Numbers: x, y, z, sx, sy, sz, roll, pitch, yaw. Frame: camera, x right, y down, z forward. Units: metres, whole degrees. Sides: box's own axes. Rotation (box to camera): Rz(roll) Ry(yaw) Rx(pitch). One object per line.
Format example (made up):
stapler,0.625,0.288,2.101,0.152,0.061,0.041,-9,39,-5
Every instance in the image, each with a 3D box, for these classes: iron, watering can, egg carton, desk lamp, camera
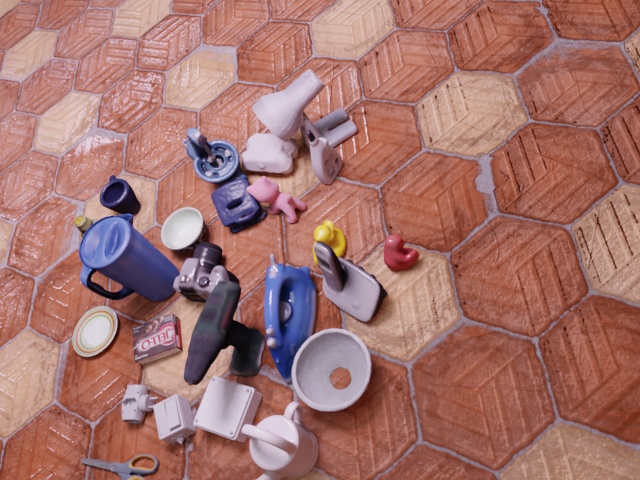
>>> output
iron,-0.083,0.161,1.222,0.118,0.142,0.258,-9,59,17
watering can,-0.080,0.387,1.062,0.100,0.194,0.173,-8,60,17
egg carton,-0.132,-0.224,1.501,0.150,0.070,0.107,6,65,24
desk lamp,-0.040,-0.312,1.427,0.203,0.214,0.117,-32,56,2
camera,-0.270,0.072,1.369,0.142,0.101,0.137,1,63,22

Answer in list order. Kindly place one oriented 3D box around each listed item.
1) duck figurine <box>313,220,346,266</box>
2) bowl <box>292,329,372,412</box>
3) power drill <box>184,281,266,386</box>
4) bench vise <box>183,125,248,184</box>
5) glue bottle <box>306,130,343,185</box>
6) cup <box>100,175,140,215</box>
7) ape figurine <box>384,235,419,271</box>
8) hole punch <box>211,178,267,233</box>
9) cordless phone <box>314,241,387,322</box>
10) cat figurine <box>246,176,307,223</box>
duck figurine,0.012,0.005,1.307,0.077,0.086,0.104,10,66,26
bowl,0.032,0.269,1.157,0.167,0.075,0.167,-9,59,16
power drill,-0.195,0.213,1.196,0.075,0.209,0.229,-2,62,21
bench vise,-0.303,-0.219,1.473,0.206,0.220,0.121,14,68,27
glue bottle,0.002,-0.209,1.378,0.037,0.173,0.078,22,72,30
cup,-0.547,-0.118,1.588,0.091,0.095,0.117,-28,56,4
ape figurine,0.166,0.020,1.234,0.076,0.092,0.077,-35,56,0
hole punch,-0.205,-0.087,1.439,0.108,0.091,0.101,-26,56,6
cordless phone,0.054,0.081,1.187,0.147,0.185,0.094,29,75,32
cat figurine,-0.111,-0.109,1.399,0.127,0.118,0.067,23,72,30
